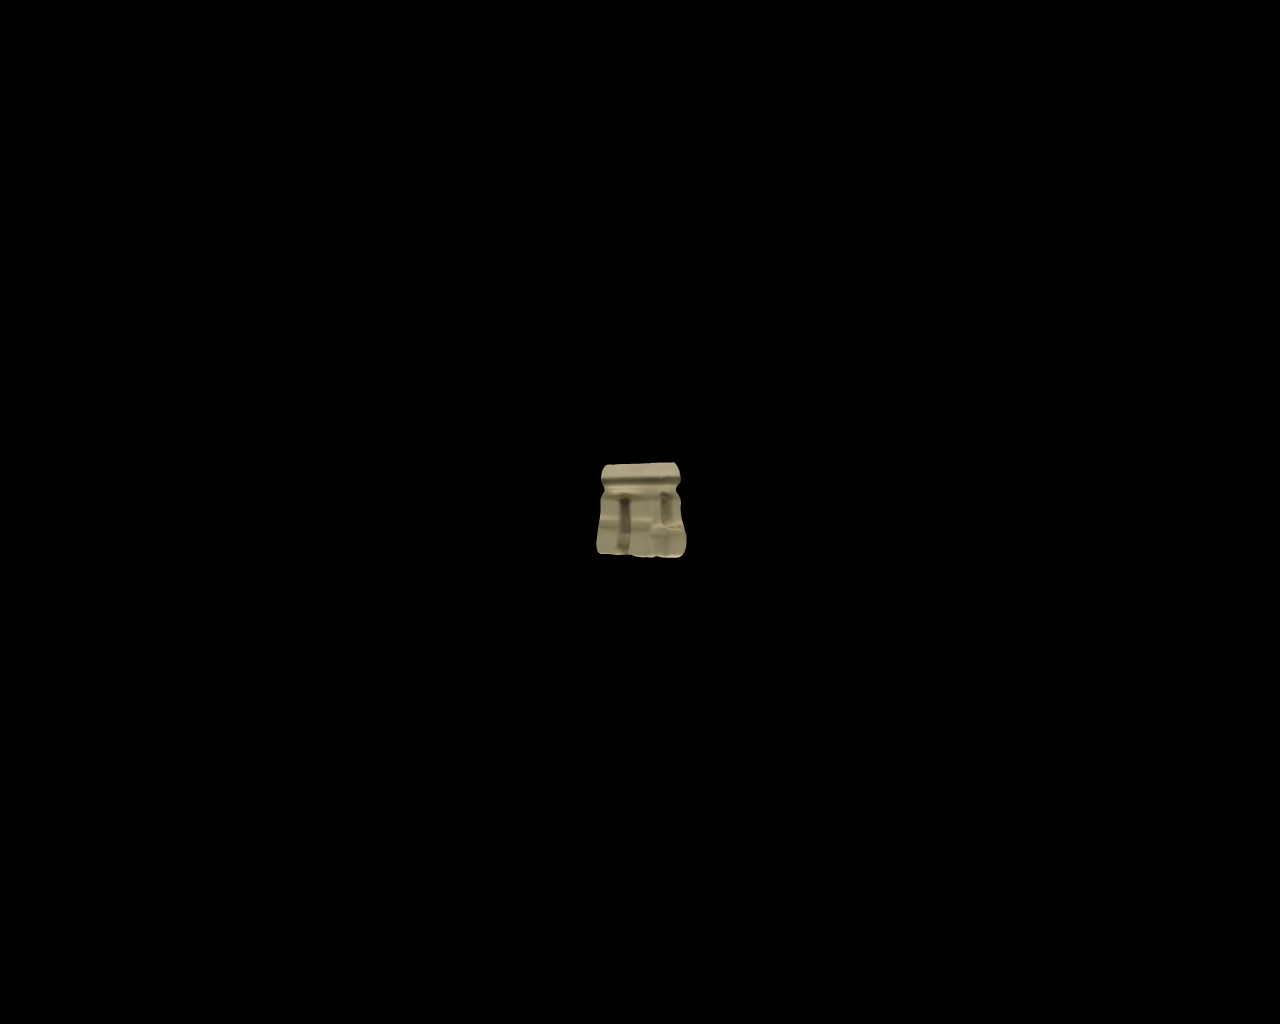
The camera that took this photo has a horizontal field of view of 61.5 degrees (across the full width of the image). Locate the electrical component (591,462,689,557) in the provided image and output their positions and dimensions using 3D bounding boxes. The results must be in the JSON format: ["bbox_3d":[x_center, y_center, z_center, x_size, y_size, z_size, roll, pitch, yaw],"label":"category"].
[{"bbox_3d":[0.001,-0.003,0.650,0.066,0.055,0.048,1,2,34],"label":"electrical component"}]
